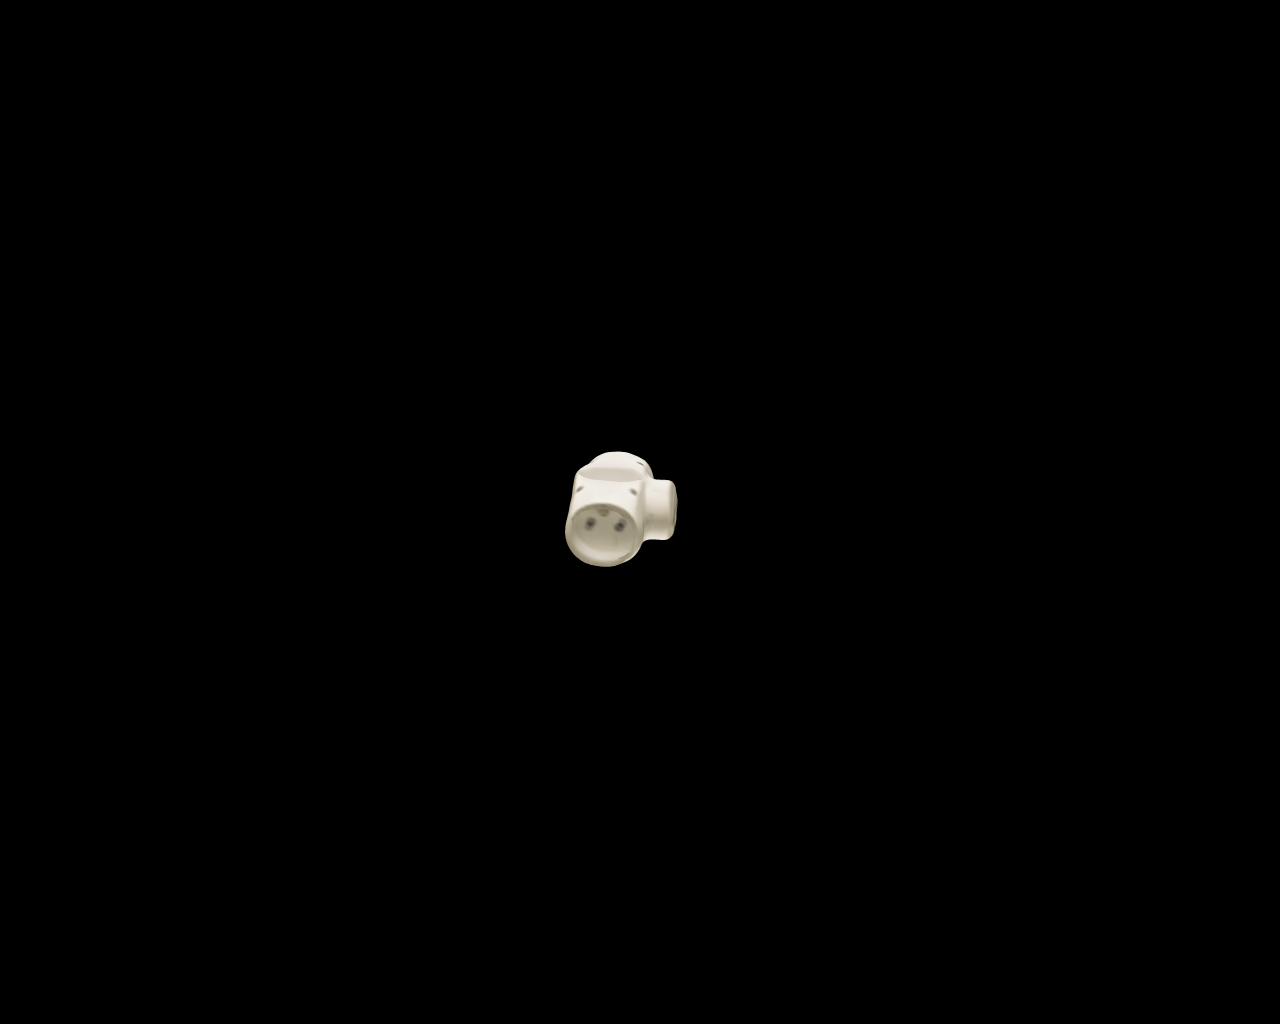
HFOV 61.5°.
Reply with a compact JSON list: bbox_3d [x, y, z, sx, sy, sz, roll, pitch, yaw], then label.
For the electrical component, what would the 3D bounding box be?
[{"bbox_3d":[0.001,-0.003,0.650,0.079,0.043,0.077,3,26,7],"label":"electrical component"}]
